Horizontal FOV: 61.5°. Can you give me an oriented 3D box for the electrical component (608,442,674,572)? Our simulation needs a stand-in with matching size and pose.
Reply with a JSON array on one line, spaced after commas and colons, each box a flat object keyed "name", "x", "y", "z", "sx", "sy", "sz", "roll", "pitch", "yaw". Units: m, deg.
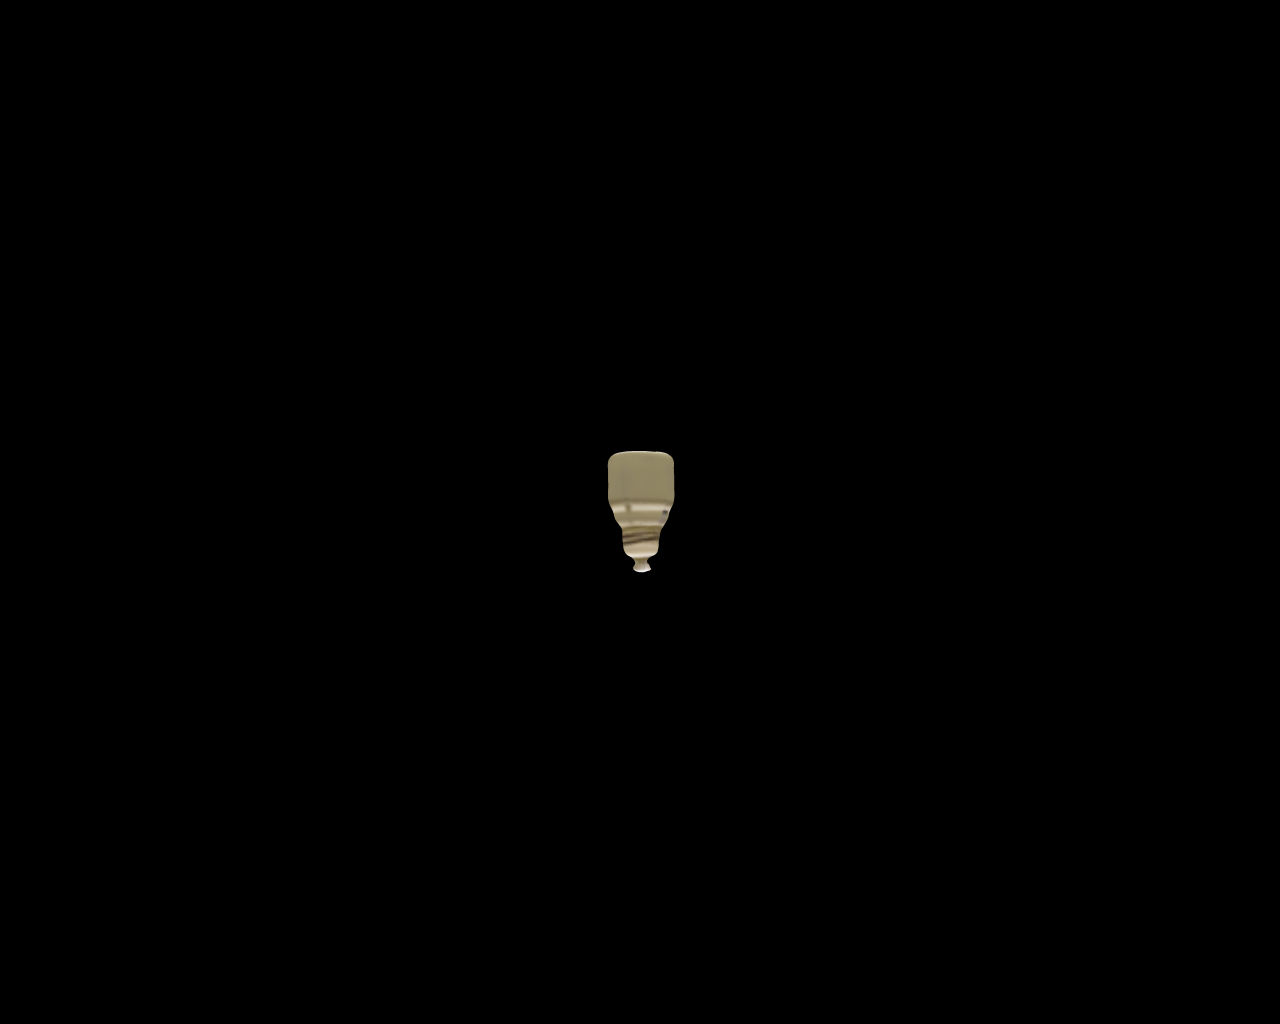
[{"name": "electrical component", "x": 0.001, "y": -0.003, "z": 0.650, "sx": 0.040, "sy": 0.078, "sz": 0.040, "roll": 0, "pitch": -4, "yaw": 0}]
